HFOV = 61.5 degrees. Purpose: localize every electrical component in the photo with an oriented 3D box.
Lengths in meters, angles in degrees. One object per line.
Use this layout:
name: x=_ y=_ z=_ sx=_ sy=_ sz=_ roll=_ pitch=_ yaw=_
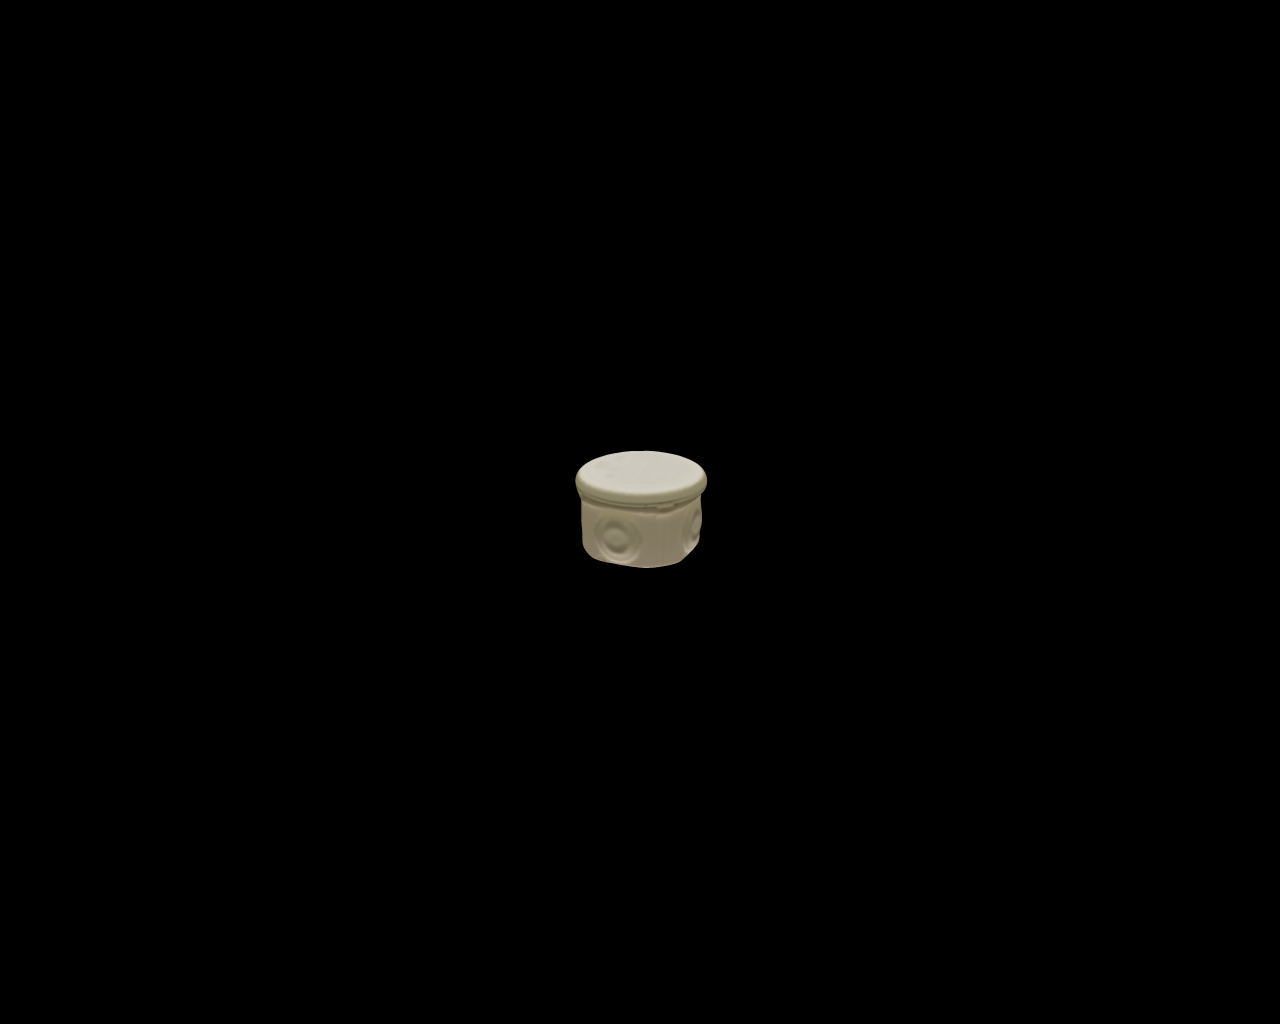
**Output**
electrical component: x=0.001 y=-0.003 z=0.650 sx=0.080 sy=0.050 sz=0.080 roll=0 pitch=22 yaw=0
